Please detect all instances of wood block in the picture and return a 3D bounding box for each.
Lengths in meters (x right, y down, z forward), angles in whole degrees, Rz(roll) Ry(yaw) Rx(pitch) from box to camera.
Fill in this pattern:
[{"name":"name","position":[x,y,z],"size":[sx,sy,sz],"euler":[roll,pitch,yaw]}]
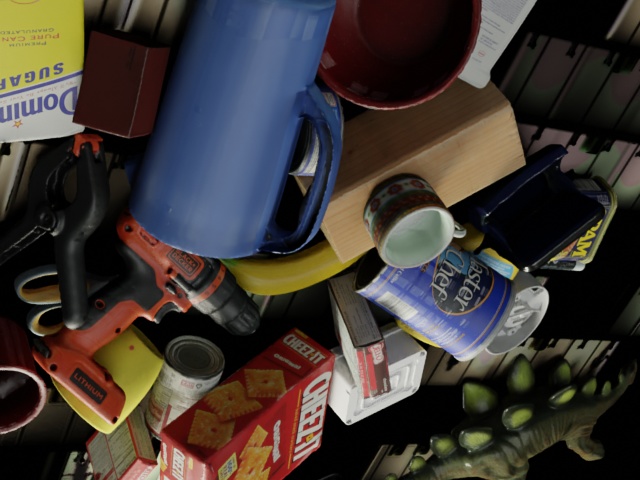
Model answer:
[{"name":"wood block","position":[0.084,-0.078,1.041],"size":[0.206,0.090,0.090],"euler":[-28,137,-2]}]

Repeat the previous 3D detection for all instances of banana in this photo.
[{"name":"banana","position":[-0.010,0.016,1.113],"size":[0.197,0.037,0.069],"euler":[-18,134,-12]}]

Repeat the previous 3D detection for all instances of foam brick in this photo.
[{"name":"foam brick","position":[-0.161,-0.127,0.869],"size":[0.053,0.051,0.078],"euler":[18,103,9]}]

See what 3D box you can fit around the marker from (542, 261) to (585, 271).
[{"name":"marker","position":[0.266,0.025,1.275],"size":[0.120,0.020,0.020],"euler":[3,127,-29]}]

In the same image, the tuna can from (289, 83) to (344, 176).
[{"name":"tuna can","position":[-0.011,-0.101,0.974],"size":[0.033,0.086,0.086],"euler":[0,128,-25]}]

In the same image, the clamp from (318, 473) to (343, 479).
[{"name":"clamp","position":[-0.077,0.356,1.381],"size":[0.164,0.036,0.210],"euler":[18,121,-37]}]

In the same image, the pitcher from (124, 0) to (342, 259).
[{"name":"pitcher","position":[-0.063,-0.110,0.905],"size":[0.149,0.145,0.243],"euler":[5,123,-26]}]

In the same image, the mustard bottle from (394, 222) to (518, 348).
[{"name":"mustard bottle","position":[0.170,0.034,1.205],"size":[0.096,0.058,0.192],"euler":[24,115,-28]}]

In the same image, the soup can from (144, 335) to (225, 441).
[{"name":"soup can","position":[-0.146,0.162,1.151],"size":[0.068,0.068,0.102],"euler":[1,127,-28]}]

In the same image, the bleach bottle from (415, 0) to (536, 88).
[{"name":"bleach bottle","position":[0.178,-0.262,0.944],"size":[0.102,0.068,0.251],"euler":[21,115,-37]}]

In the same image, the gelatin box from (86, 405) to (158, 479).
[{"name":"gelatin box","position":[-0.216,0.233,1.163],"size":[0.030,0.089,0.073],"euler":[25,114,-39]}]

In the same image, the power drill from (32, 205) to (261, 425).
[{"name":"power drill","position":[-0.165,0.081,1.021],"size":[0.187,0.057,0.184],"euler":[-50,117,-12]}]

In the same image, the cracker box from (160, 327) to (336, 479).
[{"name":"cracker box","position":[-0.079,0.219,1.170],"size":[0.213,0.072,0.164],"euler":[-34,146,-40]}]

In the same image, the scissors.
[{"name":"scissors","position":[-0.206,0.058,1.066],"size":[0.201,0.016,0.096],"euler":[3,129,-29]}]

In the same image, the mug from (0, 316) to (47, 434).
[{"name":"mug","position":[-0.326,0.133,1.024],"size":[0.117,0.081,0.093],"euler":[-32,136,2]}]

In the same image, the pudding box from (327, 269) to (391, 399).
[{"name":"pudding box","position":[0.043,0.103,1.163],"size":[0.039,0.113,0.090],"euler":[-16,134,-8]}]

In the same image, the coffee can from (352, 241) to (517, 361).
[{"name":"coffee can","position":[0.120,0.048,1.122],"size":[0.140,0.102,0.103],"euler":[33,112,-11]}]

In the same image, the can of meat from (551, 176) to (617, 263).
[{"name":"can of meat","position":[0.275,-0.023,1.211],"size":[0.083,0.057,0.102],"euler":[-1,128,-23]}]

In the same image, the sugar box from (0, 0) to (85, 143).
[{"name":"sugar box","position":[-0.233,-0.160,0.838],"size":[0.093,0.048,0.176],"euler":[-9,131,-21]}]

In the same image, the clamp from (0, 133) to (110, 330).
[{"name":"clamp","position":[-0.224,-0.009,0.937],"size":[0.172,0.120,0.039],"euler":[-57,169,22]}]

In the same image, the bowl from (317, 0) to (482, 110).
[{"name":"bowl","position":[0.064,-0.194,0.914],"size":[0.162,0.162,0.055],"euler":[-53,170,22]}]
